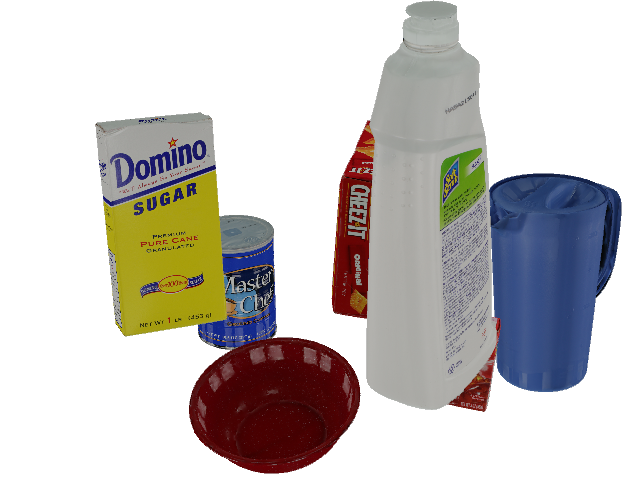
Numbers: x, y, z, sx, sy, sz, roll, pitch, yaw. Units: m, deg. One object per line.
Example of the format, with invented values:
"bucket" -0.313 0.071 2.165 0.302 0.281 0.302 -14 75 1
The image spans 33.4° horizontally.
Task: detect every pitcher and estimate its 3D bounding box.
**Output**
"pitcher" 0.273 0.048 1.257 0.149 0.243 0.144 3 24 15

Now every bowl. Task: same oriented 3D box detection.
"bowl" -0.040 0.166 1.009 0.162 0.055 0.162 -5 38 4

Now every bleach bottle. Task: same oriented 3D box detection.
"bleach bottle" 0.069 -0.023 0.651 0.068 0.251 0.102 16 36 27

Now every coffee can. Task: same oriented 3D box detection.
"coffee can" -0.108 0.051 1.344 0.103 0.140 0.103 -1 25 0

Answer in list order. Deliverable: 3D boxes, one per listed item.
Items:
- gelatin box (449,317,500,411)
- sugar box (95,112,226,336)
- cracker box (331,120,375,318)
"gelatin box" 0.095 0.092 0.853 0.089 0.073 0.030 10 23 11
"sugar box" -0.132 -0.015 0.896 0.093 0.176 0.048 -9 17 -20
"cracker box" 0.064 -0.029 1.218 0.072 0.164 0.213 6 23 9
